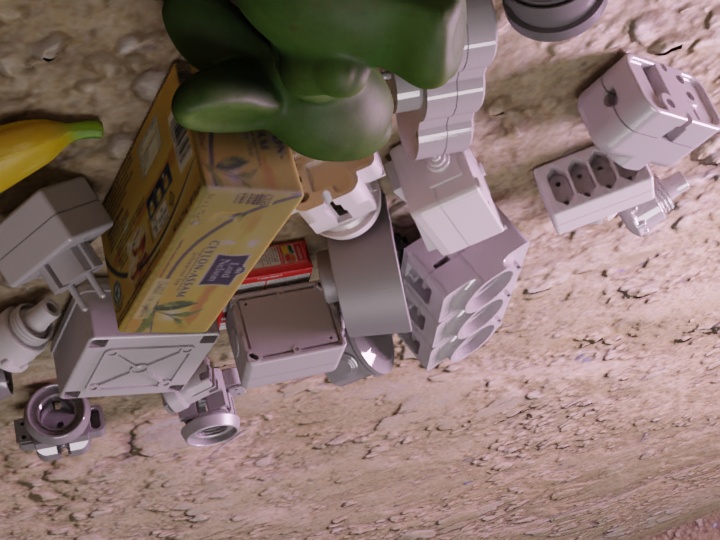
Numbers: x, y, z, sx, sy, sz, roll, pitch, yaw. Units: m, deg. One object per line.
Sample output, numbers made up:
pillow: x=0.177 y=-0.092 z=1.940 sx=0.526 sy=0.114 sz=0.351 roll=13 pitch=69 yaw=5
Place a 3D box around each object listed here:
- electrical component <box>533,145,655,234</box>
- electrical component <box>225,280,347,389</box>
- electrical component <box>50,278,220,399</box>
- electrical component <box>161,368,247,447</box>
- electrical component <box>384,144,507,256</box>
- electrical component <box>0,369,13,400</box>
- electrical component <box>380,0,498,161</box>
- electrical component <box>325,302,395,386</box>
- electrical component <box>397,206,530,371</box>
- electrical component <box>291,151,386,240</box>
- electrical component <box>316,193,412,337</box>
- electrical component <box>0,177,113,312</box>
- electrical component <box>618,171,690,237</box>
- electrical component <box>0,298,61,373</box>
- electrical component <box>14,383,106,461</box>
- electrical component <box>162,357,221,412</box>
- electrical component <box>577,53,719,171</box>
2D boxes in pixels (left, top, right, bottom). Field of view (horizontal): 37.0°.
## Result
electrical component: x=0.193 y=-0.062 z=0.878 sx=0.083 sy=0.047 sz=0.075 roll=-21 pitch=153 yaw=8
electrical component: x=-0.055 y=0.052 z=0.862 sx=0.096 sy=0.061 sz=0.061 roll=-10 pitch=154 yaw=-17
electrical component: x=-0.183 y=0.055 z=0.869 sx=0.109 sy=0.056 sz=0.108 roll=0 pitch=149 yaw=-30
electrical component: x=-0.148 y=0.135 z=1.040 sx=0.078 sy=0.057 sz=0.058 roll=-17 pitch=153 yaw=0
electrical component: x=0.060 y=-0.059 z=0.788 sx=0.061 sy=0.061 sz=0.096 roll=-23 pitch=153 yaw=12
electrical component: x=-0.321 y=0.079 z=0.848 sx=0.077 sy=0.043 sz=0.079 roll=-12 pitch=153 yaw=-11
electrical component: x=0.035 y=-0.118 z=0.672 sx=0.074 sy=0.052 sz=0.138 roll=-12 pitch=153 yaw=-11
electrical component: x=-0.007 y=0.061 z=0.960 sx=0.051 sy=0.080 sz=0.080 roll=-23 pitch=153 yaw=23
electrical component: x=0.085 y=0.018 z=0.919 sx=0.089 sy=0.061 sz=0.150 roll=-32 pitch=158 yaw=-18
electrical component: x=-0.018 y=-0.056 z=0.755 sx=0.078 sy=0.058 sz=0.057 roll=-22 pitch=150 yaw=10
electrical component: x=0.000 y=0.000 z=0.822 sx=0.060 sy=0.108 sz=0.108 roll=-11 pitch=153 yaw=3
electrical component: x=-0.194 y=-0.009 z=0.705 sx=0.066 sy=0.076 sz=0.047 roll=-33 pitch=180 yaw=28
electrical component: x=0.249 y=-0.061 z=0.917 sx=0.062 sy=0.048 sz=0.048 roll=-30 pitch=151 yaw=11
electrical component: x=-0.256 y=0.045 z=0.823 sx=0.062 sy=0.048 sz=0.048 roll=-37 pitch=148 yaw=20
electrical component: x=-0.272 y=0.136 z=0.970 sx=0.078 sy=0.058 sz=0.057 roll=-9 pitch=155 yaw=-14
electrical component: x=-0.158 y=0.105 z=0.999 sx=0.046 sy=0.040 sz=0.040 roll=-25 pitch=153 yaw=3
electrical component: x=0.208 y=-0.112 z=0.784 sx=0.095 sy=0.053 sz=0.059 roll=7 pitch=145 yaw=-39
